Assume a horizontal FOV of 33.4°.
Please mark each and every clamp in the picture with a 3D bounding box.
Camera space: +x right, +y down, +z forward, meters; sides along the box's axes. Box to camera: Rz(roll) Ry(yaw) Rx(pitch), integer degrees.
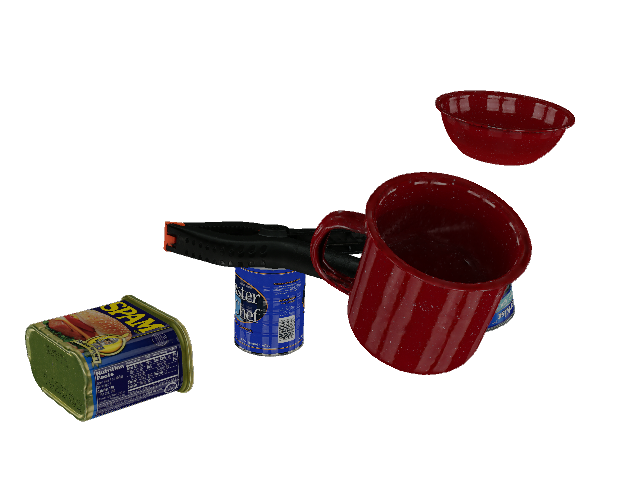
[{"bbox_3d":[-0.037,0.008,0.955,0.210,0.036,0.164,4,12,-2],"label":"clamp"}]

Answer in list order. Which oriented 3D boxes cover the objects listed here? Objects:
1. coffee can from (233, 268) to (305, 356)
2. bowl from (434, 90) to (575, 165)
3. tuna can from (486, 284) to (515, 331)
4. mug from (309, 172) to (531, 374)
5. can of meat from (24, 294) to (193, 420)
[{"bbox_3d":[-0.072,0.080,1.522,0.103,0.140,0.103,2,22,-1],"label":"coffee can"},{"bbox_3d":[0.210,-0.128,1.240,0.162,0.055,0.162,4,23,-2],"label":"bowl"},{"bbox_3d":[0.151,0.058,1.073,0.086,0.034,0.086,-9,25,4],"label":"tuna can"},{"bbox_3d":[0.050,0.018,0.604,0.117,0.082,0.093,15,42,0],"label":"mug"},{"bbox_3d":[-0.155,0.084,0.773,0.083,0.057,0.102,-15,22,-36],"label":"can of meat"}]
